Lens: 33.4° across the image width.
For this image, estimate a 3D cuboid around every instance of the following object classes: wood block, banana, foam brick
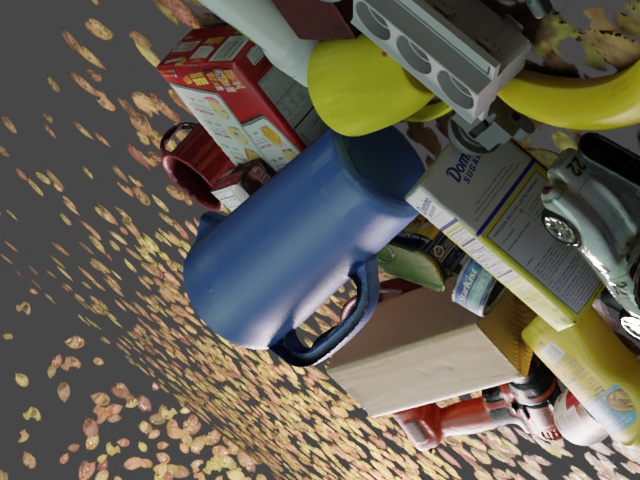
[{"bbox_3d":[0.119,0.111,1.137,0.207,0.090,0.090,-23,120,40],"label":"wood block"},{"bbox_3d":[0.194,-0.109,0.749,0.198,0.037,0.069,-12,100,62],"label":"banana"},{"bbox_3d":[0.008,-0.197,0.859,0.078,0.051,0.053,13,148,50],"label":"foam brick"}]

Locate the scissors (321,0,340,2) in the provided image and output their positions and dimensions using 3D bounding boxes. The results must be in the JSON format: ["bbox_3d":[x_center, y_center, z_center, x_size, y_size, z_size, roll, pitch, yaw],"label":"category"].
[{"bbox_3d":[-0.021,-0.251,0.829,0.202,0.016,0.096,52,131,44],"label":"scissors"}]

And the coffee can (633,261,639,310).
[{"bbox_3d":[0.295,0.056,0.722,0.140,0.102,0.103,42,161,-25],"label":"coffee can"}]

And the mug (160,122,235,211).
[{"bbox_3d":[-0.135,-0.101,1.257,0.117,0.081,0.093,30,158,24],"label":"mug"}]

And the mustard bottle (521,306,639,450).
[{"bbox_3d":[0.279,0.139,1.017,0.192,0.058,0.096,50,156,13],"label":"mustard bottle"}]

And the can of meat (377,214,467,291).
[{"bbox_3d":[0.100,-0.007,1.042,0.102,0.084,0.057,19,151,44],"label":"can of meat"}]

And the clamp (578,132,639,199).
[{"bbox_3d":[0.301,-0.014,0.752,0.210,0.036,0.165,44,153,-21],"label":"clamp"}]

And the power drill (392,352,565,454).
[{"bbox_3d":[0.178,0.179,1.212,0.188,0.057,0.184,-11,135,23],"label":"power drill"}]

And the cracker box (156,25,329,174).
[{"bbox_3d":[-0.046,-0.119,1.083,0.213,0.072,0.164,50,158,-28],"label":"cracker box"}]

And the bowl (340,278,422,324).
[{"bbox_3d":[0.107,0.095,1.238,0.162,0.055,0.162,14,138,13],"label":"bowl"}]

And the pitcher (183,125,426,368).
[{"bbox_3d":[-0.007,0.001,0.993,0.149,0.145,0.243,28,134,-24],"label":"pitcher"}]

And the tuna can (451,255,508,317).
[{"bbox_3d":[0.161,0.029,1.012,0.034,0.086,0.086,31,158,19],"label":"tuna can"}]

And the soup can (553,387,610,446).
[{"bbox_3d":[0.289,0.173,1.114,0.068,0.068,0.102,36,160,10],"label":"soup can"}]

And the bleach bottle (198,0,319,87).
[{"bbox_3d":[-0.069,-0.214,0.928,0.250,0.068,0.102,39,-169,-16],"label":"bleach bottle"}]

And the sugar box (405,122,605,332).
[{"bbox_3d":[0.167,-0.015,0.901,0.176,0.093,0.048,40,158,0],"label":"sugar box"}]

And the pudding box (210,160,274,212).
[{"bbox_3d":[-0.054,-0.031,1.128,0.113,0.039,0.090,46,161,-16],"label":"pudding box"}]

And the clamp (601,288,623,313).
[{"bbox_3d":[0.321,0.085,0.921,0.120,0.039,0.172,42,162,-20],"label":"clamp"}]
